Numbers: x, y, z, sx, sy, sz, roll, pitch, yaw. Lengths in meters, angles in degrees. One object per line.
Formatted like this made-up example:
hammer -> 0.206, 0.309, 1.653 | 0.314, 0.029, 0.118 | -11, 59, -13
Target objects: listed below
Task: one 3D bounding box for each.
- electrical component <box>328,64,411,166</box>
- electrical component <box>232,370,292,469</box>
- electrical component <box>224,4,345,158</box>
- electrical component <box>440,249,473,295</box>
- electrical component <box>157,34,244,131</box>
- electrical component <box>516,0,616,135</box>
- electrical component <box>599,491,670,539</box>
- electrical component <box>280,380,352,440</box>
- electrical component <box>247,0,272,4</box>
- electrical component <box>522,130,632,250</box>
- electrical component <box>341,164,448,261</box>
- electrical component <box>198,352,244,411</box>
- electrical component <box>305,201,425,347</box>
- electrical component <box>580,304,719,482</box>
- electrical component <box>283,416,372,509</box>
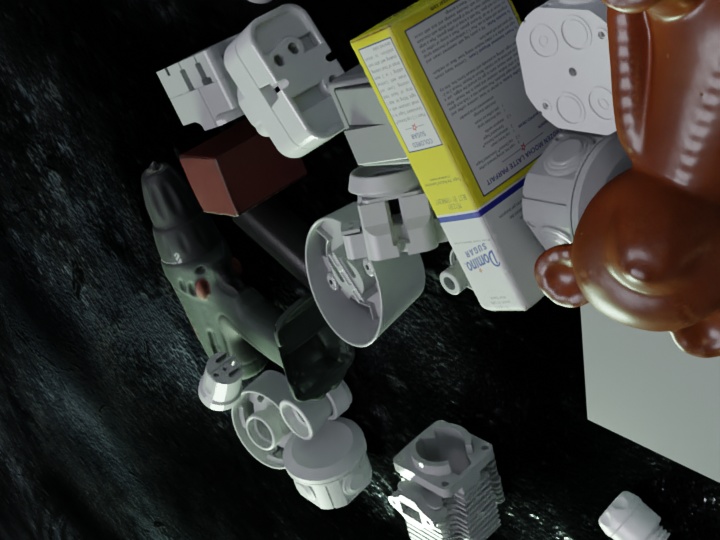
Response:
electrical component -> 0.025, -0.103, 0.685 | 0.096, 0.061, 0.061 | 4, 123, 53
electrical component -> -0.082, 0.153, 1.107 | 0.099, 0.064, 0.099 | 20, 125, 32
electrical component -> -0.050, -0.132, 0.767 | 0.095, 0.054, 0.059 | 58, 149, -6
electrical component -> 0.079, -0.007, 0.705 | 0.048, 0.062, 0.048 | 35, 145, 30
electrical component -> -0.109, -0.145, 0.838 | 0.089, 0.050, 0.055 | -4, 116, 55
electrical component -> 0.124, -0.112, 0.551 | 0.080, 0.051, 0.080 | 34, 144, 30
electrical component -> 0.201, 0.187, 0.758 | 0.061, 0.035, 0.035 | 41, 147, 16
electrical component -> -0.041, 0.125, 1.007 | 0.045, 0.055, 0.045 | 34, 144, 30
electrical component -> -0.057, -0.206, 0.715 | 0.078, 0.040, 0.040 | -14, 108, 57
electrical component -> 0.132, -0.038, 0.586 | 0.051, 0.080, 0.080 | 17, 134, 53
electrical component -> 0.024, -0.044, 0.740 | 0.058, 0.078, 0.057 | -91, -11, -72
electrical component -> -0.126, 0.101, 0.984 | 0.040, 0.040, 0.046 | 44, 147, 17
electrical component -> 0.000, 0.000, 0.818 | 0.099, 0.064, 0.099 | 34, 144, 30
electrical component -> 0.217, 0.063, 0.587 | 0.186, 0.060, 0.105 | 24, 138, 40
electrical component -> -0.030, 0.183, 1.027 | 0.080, 0.080, 0.051 | 23, 142, 41
